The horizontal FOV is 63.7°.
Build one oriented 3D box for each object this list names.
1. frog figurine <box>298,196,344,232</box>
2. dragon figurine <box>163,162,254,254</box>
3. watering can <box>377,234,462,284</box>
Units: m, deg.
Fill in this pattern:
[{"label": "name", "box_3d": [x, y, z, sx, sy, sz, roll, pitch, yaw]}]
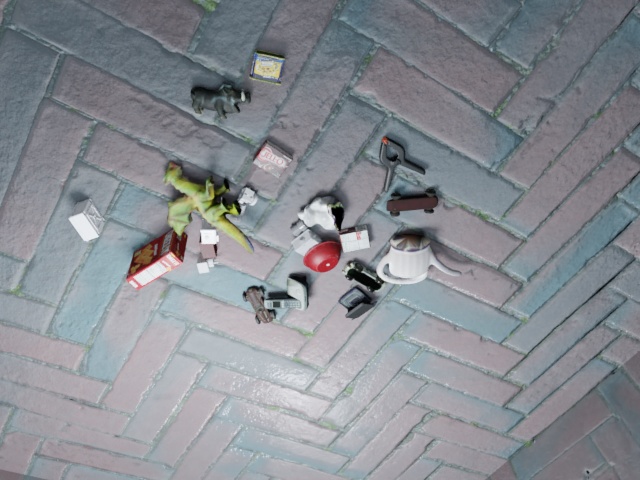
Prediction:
[{"label": "frog figurine", "box_3d": [0.006, -0.096, 1.908, 0.159, 0.125, 0.135, 0, 142, 38]}, {"label": "dragon figurine", "box_3d": [-0.415, -0.093, 1.808, 0.242, 0.124, 0.406, -20, 105, 11]}, {"label": "watering can", "box_3d": [0.397, 0.077, 2.042, 0.348, 0.106, 0.219, -5, 123, -3]}]
